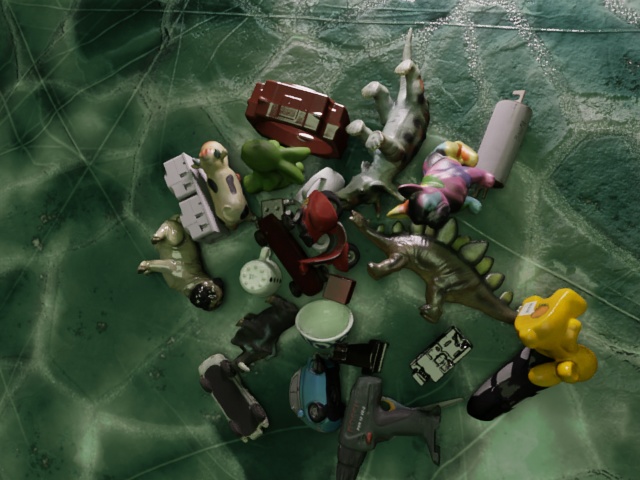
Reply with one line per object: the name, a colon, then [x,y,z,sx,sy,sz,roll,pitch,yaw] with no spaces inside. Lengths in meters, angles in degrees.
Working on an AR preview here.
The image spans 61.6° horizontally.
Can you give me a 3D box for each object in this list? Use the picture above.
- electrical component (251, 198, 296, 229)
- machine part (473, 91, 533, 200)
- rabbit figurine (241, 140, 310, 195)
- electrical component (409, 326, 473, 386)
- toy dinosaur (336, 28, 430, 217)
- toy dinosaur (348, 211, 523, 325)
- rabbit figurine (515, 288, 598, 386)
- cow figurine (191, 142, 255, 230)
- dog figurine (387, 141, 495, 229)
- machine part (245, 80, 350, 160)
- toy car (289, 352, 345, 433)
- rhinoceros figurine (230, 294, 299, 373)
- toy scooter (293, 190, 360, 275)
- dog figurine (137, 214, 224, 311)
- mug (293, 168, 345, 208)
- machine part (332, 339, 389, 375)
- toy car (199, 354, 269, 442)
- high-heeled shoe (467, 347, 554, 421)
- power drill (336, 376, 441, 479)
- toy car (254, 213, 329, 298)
electrical component: [-0.101,-0.055,1.198,0.102,0.045,0.078,-1,86,10]
machine part: [0.376,-0.197,1.115,0.079,0.079,0.243,23,88,11]
rabbit figurine: [-0.105,-0.158,1.145,0.159,0.170,0.121,10,87,11]
electrical component: [0.239,0.234,1.077,0.134,0.115,0.058,-43,75,4]
toy dinosaur: [0.166,-0.231,1.130,0.131,0.192,0.405,15,71,43]
toy dinosaur: [0.261,0.071,1.097,0.471,0.105,0.198,36,87,0]
rabbit figurine: [0.449,0.197,0.987,0.173,0.162,0.122,48,138,-12]
cow figurine: [-0.217,-0.124,1.183,0.085,0.127,0.195,-20,84,4]
dog figurine: [0.220,-0.105,1.051,0.219,0.108,0.192,-12,54,-27]
machine part: [-0.041,-0.250,1.127,0.201,0.201,0.087,18,84,11]
toy car: [-0.015,0.319,1.121,0.103,0.109,0.161,-13,73,26]
rhinoceros figurine: [-0.126,0.203,1.169,0.112,0.073,0.190,45,90,0]
toy scooter: [-0.002,-0.003,1.087,0.135,0.075,0.183,-29,104,-24]
dog figurine: [-0.284,0.051,1.203,0.191,0.121,0.172,24,92,-3]
mug: [0.000,-0.108,1.160,0.081,0.109,0.107,32,79,31]
machine part: [0.085,0.237,1.105,0.039,0.138,0.084,24,94,52]
toy car: [-0.190,0.343,1.170,0.073,0.056,0.202,-37,81,-2]
high-heeled shoe: [0.402,0.274,1.086,0.249,0.145,0.086,-32,77,-24]
power drill: [0.140,0.398,1.083,0.208,0.086,0.232,2,81,21]
toy car: [-0.061,0.032,1.160,0.089,0.053,0.202,-32,97,21]
